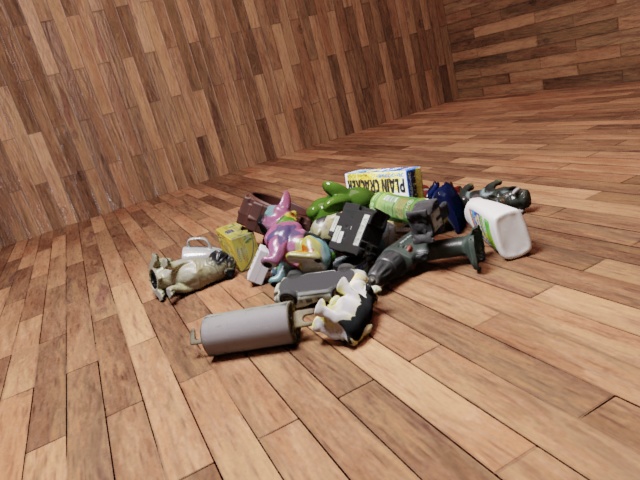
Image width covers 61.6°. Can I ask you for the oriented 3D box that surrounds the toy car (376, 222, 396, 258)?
[{"bbox_3d":[0.128,-0.011,1.286,0.103,0.109,0.162,7,3,-8],"label":"toy car"}]

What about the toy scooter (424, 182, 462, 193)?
[{"bbox_3d":[0.322,-0.123,1.493,0.184,0.075,0.135,4,25,38],"label":"toy scooter"}]

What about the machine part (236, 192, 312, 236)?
[{"bbox_3d":[-0.117,-0.063,1.479,0.201,0.087,0.201,19,9,0],"label":"machine part"}]

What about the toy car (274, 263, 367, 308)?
[{"bbox_3d":[-0.001,0.097,1.094,0.202,0.056,0.073,-9,37,23],"label":"toy car"}]

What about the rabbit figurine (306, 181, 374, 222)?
[{"bbox_3d":[0.059,-0.096,1.396,0.170,0.121,0.159,-25,-34,31],"label":"rabbit figurine"}]

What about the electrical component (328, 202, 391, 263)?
[{"bbox_3d":[0.078,-0.019,1.175,0.058,0.115,0.134,27,-5,-35],"label":"electrical component"}]

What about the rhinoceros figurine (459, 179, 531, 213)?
[{"bbox_3d":[0.428,-0.102,1.337,0.190,0.073,0.112,-1,21,39],"label":"rhinoceros figurine"}]

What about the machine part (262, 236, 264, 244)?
[{"bbox_3d":[-0.128,0.010,1.518,0.084,0.039,0.139,-24,20,-11],"label":"machine part"}]

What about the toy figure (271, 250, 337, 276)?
[{"bbox_3d":[-0.036,0.060,1.249,0.154,0.057,0.064,-20,11,2],"label":"toy figure"}]

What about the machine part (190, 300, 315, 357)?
[{"bbox_3d":[-0.125,0.161,0.974,0.243,0.079,0.079,-11,17,11],"label":"machine part"}]

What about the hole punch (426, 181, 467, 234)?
[{"bbox_3d":[0.306,-0.077,1.307,0.092,0.115,0.142,4,24,26],"label":"hole punch"}]

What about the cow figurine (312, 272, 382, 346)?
[{"bbox_3d":[0.064,0.117,0.953,0.098,0.068,0.167,27,37,20],"label":"cow figurine"}]

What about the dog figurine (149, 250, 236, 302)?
[{"bbox_3d":[-0.330,0.082,1.393,0.190,0.121,0.173,-11,14,-38],"label":"dog figurine"}]

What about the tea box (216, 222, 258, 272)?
[{"bbox_3d":[-0.224,0.016,1.475,0.068,0.098,0.170,-21,17,-21],"label":"tea box"}]

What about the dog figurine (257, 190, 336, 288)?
[{"bbox_3d":[-0.056,-0.011,1.210,0.192,0.108,0.219,-7,49,15],"label":"dog figurine"}]

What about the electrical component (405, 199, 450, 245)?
[{"bbox_3d":[0.222,-0.046,1.092,0.048,0.074,0.119,-7,21,33],"label":"electrical component"}]

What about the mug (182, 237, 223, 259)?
[{"bbox_3d":[-0.318,0.043,1.469,0.107,0.109,0.081,-3,13,-4],"label":"mug"}]

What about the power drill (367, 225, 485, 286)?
[{"bbox_3d":[0.224,0.034,1.094,0.207,0.086,0.232,-14,13,30],"label":"power drill"}]

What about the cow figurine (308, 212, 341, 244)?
[{"bbox_3d":[-0.003,-0.004,1.327,0.127,0.085,0.195,-12,-9,-15],"label":"cow figurine"}]
